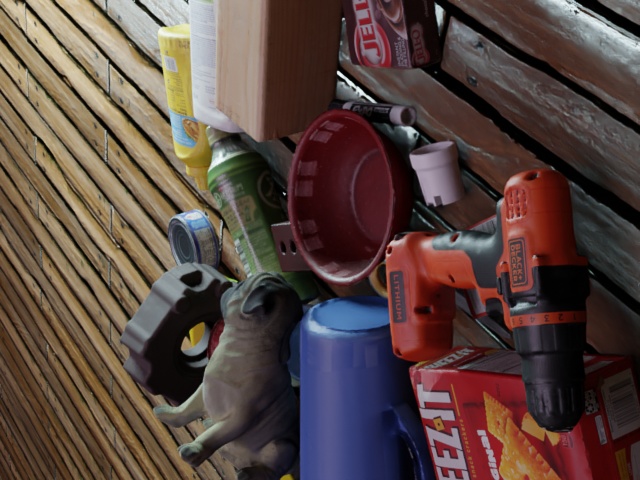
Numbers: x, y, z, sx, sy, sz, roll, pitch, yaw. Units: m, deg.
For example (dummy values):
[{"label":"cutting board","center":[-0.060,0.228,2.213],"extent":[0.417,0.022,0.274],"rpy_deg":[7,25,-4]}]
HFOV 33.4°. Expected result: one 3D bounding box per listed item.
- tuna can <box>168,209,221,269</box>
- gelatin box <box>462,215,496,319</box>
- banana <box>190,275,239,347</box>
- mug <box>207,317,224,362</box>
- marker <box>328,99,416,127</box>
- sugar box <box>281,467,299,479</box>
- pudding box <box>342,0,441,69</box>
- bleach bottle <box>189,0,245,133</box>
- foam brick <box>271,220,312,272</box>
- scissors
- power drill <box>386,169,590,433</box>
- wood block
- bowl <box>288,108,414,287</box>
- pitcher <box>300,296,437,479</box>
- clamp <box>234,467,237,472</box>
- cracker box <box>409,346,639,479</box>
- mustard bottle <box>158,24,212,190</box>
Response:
[{"label":"tuna can","center":[-0.164,0.005,1.384],"extent":[0.086,0.033,0.086],"rpy_deg":[36,135,47]},{"label":"gelatin box","center":[0.147,0.019,0.869],"extent":[0.089,0.030,0.073],"rpy_deg":[-31,77,59]},{"label":"banana","center":[-0.147,0.106,1.403],"extent":[0.070,0.037,0.198],"rpy_deg":[53,145,33]},{"label":"mug","center":[-0.067,0.118,1.238],"extent":[0.082,0.093,0.117],"rpy_deg":[9,76,52]},{"label":"marker","center":[0.045,-0.118,0.981],"extent":[0.121,0.020,0.020],"rpy_deg":[17,119,56]},{"label":"sugar box","center":[-0.057,0.246,1.243],"extent":[0.093,0.048,0.176],"rpy_deg":[13,141,39]},{"label":"pudding box","center":[0.056,-0.202,0.897],"extent":[0.090,0.039,0.113],"rpy_deg":[17,120,56]},{"label":"bleach bottle","center":[-0.098,-0.245,1.115],"extent":[0.103,0.067,0.251],"rpy_deg":[25,123,51]},{"label":"foam brick","center":[-0.007,0.001,1.098],"extent":[0.078,0.051,0.053],"rpy_deg":[-7,99,60]},{"label":"scissors","center":[0.099,0.051,0.979],"extent":[0.202,0.016,0.096],"rpy_deg":[51,142,35]},{"label":"power drill","center":[0.126,0.051,0.805],"extent":[0.188,0.057,0.184],"rpy_deg":[-14,75,57]},{"label":"wood block","center":[-0.038,-0.209,1.001],"extent":[0.090,0.090,0.206],"rpy_deg":[41,138,42]},{"label":"bowl","center":[0.036,-0.040,0.980],"extent":[0.162,0.055,0.162],"rpy_deg":[7,99,54]},{"label":"pitcher","center":[0.047,0.185,1.035],"extent":[0.145,0.149,0.243],"rpy_deg":[-61,-30,-69]},{"label":"clamp","center":[-0.068,0.347,1.397],"extent":[0.210,0.036,0.165],"rpy_deg":[54,146,34]},{"label":"cracker box","center":[0.171,0.176,0.867],"extent":[0.214,0.072,0.164],"rpy_deg":[-6,99,61]},{"label":"mustard bottle","center":[-0.144,-0.150,1.243],"extent":[0.096,0.058,0.192],"rpy_deg":[26,126,53]}]
